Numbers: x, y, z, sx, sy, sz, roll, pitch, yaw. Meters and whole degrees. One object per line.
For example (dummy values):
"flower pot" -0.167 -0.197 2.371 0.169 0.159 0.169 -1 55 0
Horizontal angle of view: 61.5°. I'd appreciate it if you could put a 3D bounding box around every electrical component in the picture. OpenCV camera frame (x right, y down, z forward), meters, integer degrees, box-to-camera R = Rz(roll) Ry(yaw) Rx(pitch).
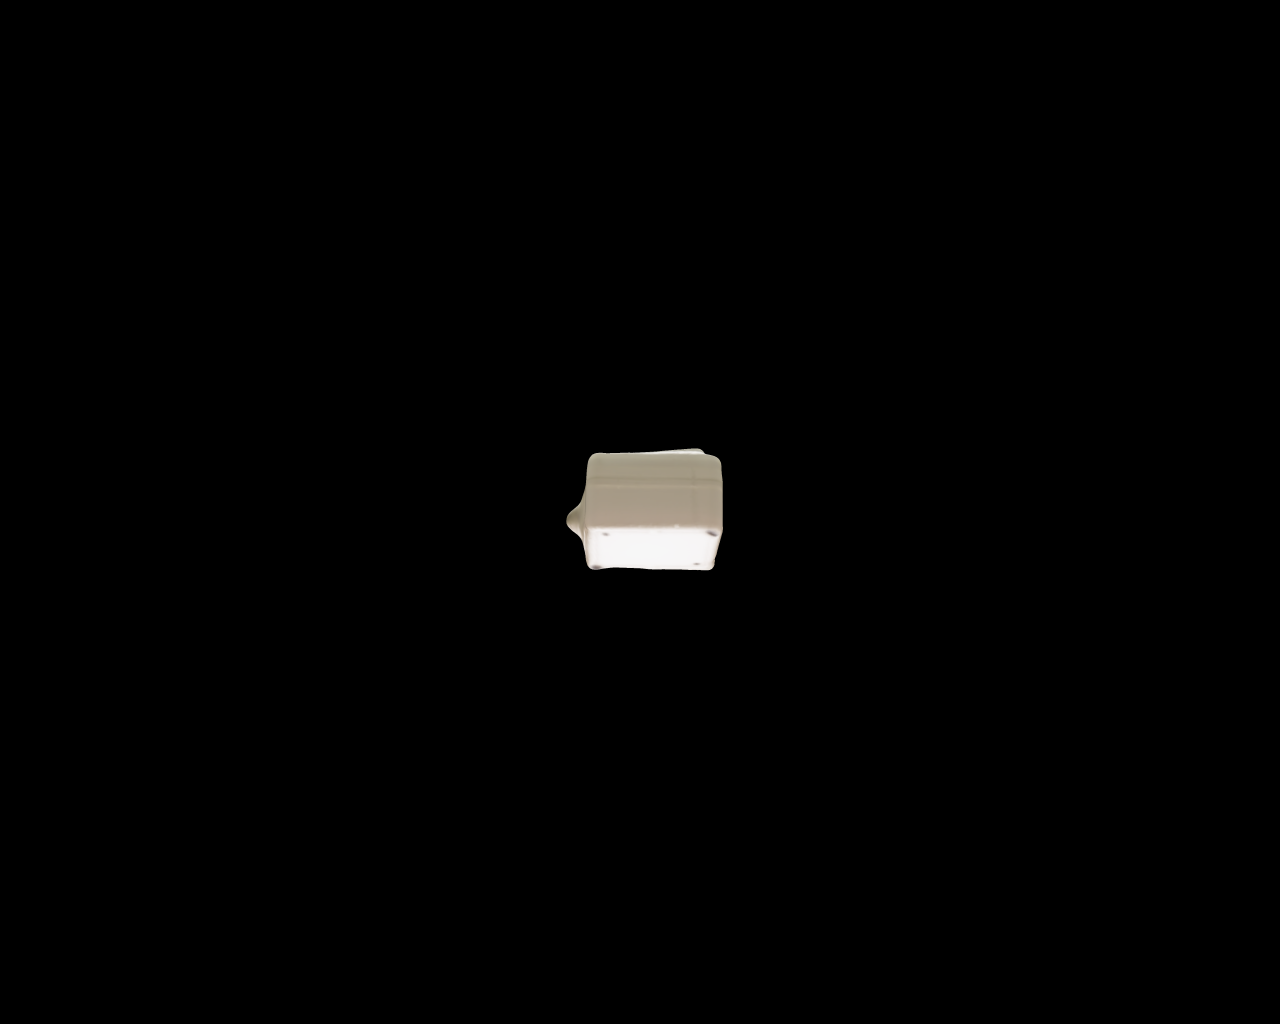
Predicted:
"electrical component" 0.001 -0.003 0.650 0.096 0.061 0.061 1 -28 -2
